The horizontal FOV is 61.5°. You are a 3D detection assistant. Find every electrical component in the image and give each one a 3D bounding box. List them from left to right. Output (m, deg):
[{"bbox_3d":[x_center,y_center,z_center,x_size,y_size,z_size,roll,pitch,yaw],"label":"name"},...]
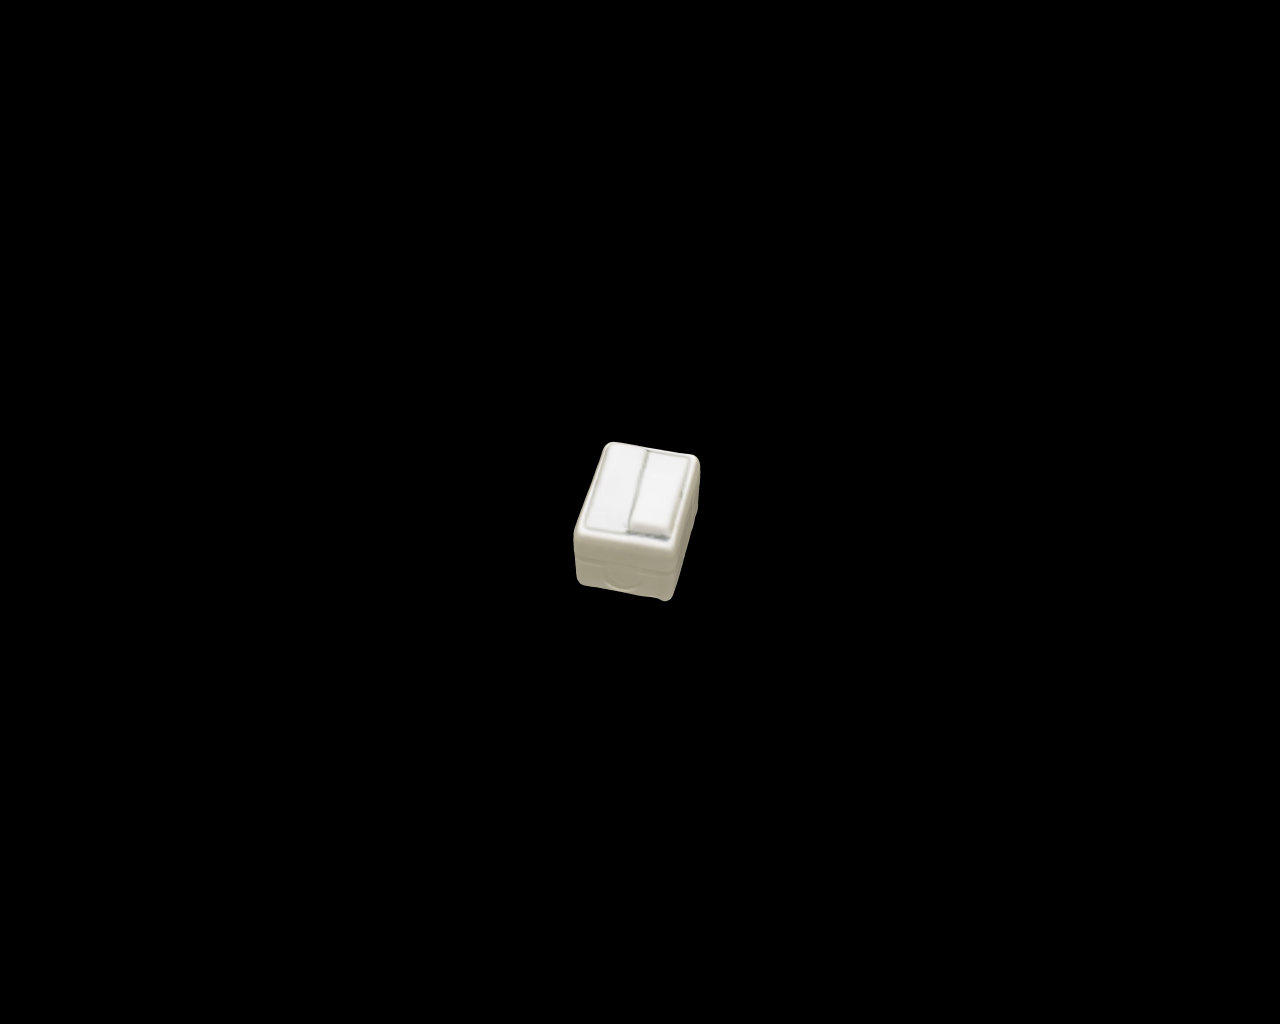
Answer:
[{"bbox_3d":[0.001,-0.003,0.650,0.062,0.096,0.061,11,-39,9],"label":"electrical component"}]
